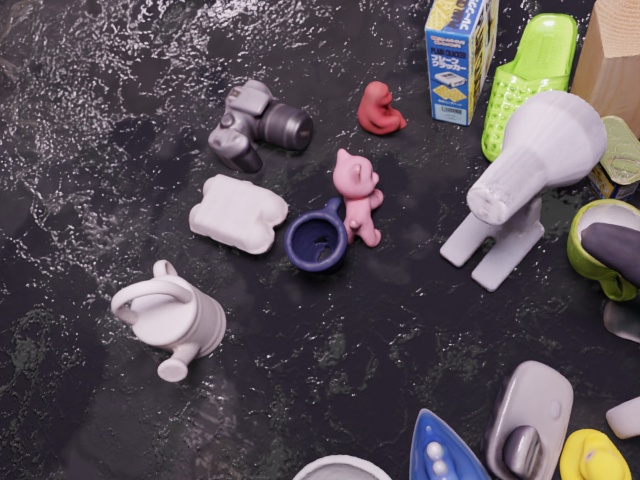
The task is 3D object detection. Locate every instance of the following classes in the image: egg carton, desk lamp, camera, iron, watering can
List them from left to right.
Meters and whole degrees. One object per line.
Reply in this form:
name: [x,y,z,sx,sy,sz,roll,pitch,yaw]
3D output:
watering can: [-0.208,0.106,0.795,0.101,0.194,0.172,-39,65,-3]
egg carton: [-0.128,-0.040,0.902,0.150,0.069,0.107,18,74,20]
camera: [-0.092,-0.184,0.933,0.136,0.101,0.143,22,76,21]
iron: [0.156,0.315,0.653,0.118,0.142,0.258,-20,66,5]
desk lamp: [0.254,-0.059,0.737,0.117,0.214,0.203,38,82,24]

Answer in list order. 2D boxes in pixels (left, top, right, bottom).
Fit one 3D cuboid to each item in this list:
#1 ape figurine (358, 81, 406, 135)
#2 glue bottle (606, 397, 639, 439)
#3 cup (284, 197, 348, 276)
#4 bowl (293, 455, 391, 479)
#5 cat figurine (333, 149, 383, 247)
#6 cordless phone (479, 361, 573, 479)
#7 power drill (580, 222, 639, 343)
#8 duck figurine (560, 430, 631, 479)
ape figurine: [0.094,-0.213,0.904,0.076,0.092,0.078,-5,68,12]
glue bottle: [0.373,0.187,0.633,0.078,0.173,0.037,-27,65,2]
cup: [0.008,0.003,0.838,0.091,0.095,0.118,19,75,20]
bowl: [0.033,0.355,0.704,0.167,0.075,0.167,-5,68,12]
cat figurine: [0.053,-0.066,0.842,0.067,0.118,0.128,-2,69,13]
cordless phone: [0.241,0.207,0.651,0.094,0.185,0.148,15,73,19]
power drill: [0.399,0.064,0.656,0.229,0.209,0.076,20,75,20]
duck figurine: [0.323,0.271,0.660,0.077,0.086,0.104,-6,68,12]
